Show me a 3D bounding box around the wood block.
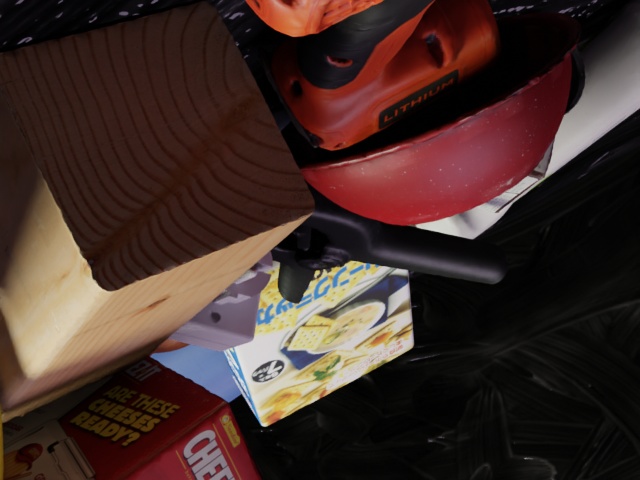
[{"bbox_3d":[-0.098,0.001,0.444,0.090,0.090,0.206,-22,171,-33],"label":"wood block"}]

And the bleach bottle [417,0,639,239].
[{"bbox_3d":[0.156,-0.071,0.789,0.251,0.068,0.102,-40,176,-4],"label":"bleach bottle"}]

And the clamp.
[{"bbox_3d":[-0.004,0.001,0.644,0.165,0.036,0.209,-12,157,35],"label":"clamp"}]

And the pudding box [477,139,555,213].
[{"bbox_3d":[0.076,-0.057,0.659,0.113,0.039,0.090,18,166,-5],"label":"pudding box"}]

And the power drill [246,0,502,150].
[{"bbox_3d":[0.050,-0.106,0.392,0.184,0.057,0.188,-27,171,-10],"label":"power drill"}]

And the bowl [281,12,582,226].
[{"bbox_3d":[0.059,-0.054,0.530,0.162,0.055,0.162,-23,-160,9],"label":"bowl"}]

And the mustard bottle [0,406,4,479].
[{"bbox_3d":[-0.231,0.085,0.444,0.192,0.096,0.058,0,-172,10],"label":"mustard bottle"}]

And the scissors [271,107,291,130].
[{"bbox_3d":[-0.080,-0.031,0.582,0.201,0.016,0.096,-24,170,-34],"label":"scissors"}]

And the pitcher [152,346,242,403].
[{"bbox_3d":[-0.168,0.133,1.031,0.243,0.149,0.145,-32,157,4],"label":"pitcher"}]

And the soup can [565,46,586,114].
[{"bbox_3d":[0.121,-0.092,0.698,0.068,0.068,0.102,-26,173,-16],"label":"soup can"}]

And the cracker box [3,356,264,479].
[{"bbox_3d":[-0.155,0.142,0.520,0.213,0.072,0.164,-34,-153,-25],"label":"cracker box"}]
